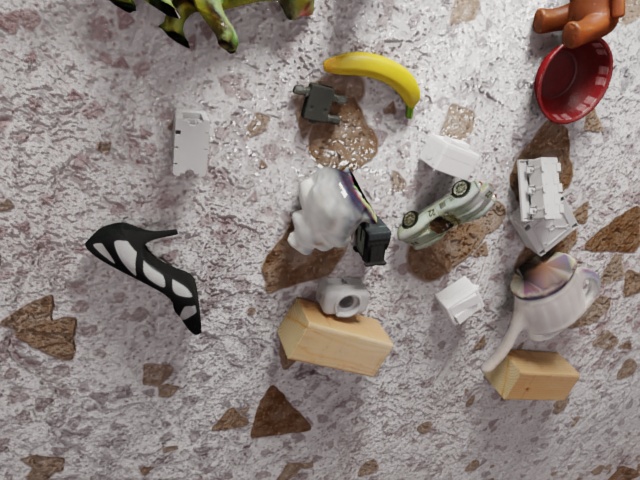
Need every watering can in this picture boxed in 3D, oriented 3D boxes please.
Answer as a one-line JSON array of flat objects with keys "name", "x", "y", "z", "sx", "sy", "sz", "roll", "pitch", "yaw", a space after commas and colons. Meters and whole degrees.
[{"name": "watering can", "x": 0.494, "y": 0.162, "z": 1.183, "sx": 0.348, "sy": 0.106, "sz": 0.220, "roll": -33, "pitch": 123, "yaw": -2}]

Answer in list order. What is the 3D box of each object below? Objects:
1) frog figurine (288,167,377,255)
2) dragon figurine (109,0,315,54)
[{"name": "frog figurine", "x": 0.003, "y": -0.045, "z": 0.888, "sx": 0.159, "sy": 0.123, "sz": 0.137, "roll": -31, "pitch": 91, "yaw": 9}, {"name": "dragon figurine", "x": -0.170, "y": -0.396, "z": 0.660, "sx": 0.406, "sy": 0.123, "sz": 0.243, "roll": 28, "pitch": 87, "yaw": -32}]
